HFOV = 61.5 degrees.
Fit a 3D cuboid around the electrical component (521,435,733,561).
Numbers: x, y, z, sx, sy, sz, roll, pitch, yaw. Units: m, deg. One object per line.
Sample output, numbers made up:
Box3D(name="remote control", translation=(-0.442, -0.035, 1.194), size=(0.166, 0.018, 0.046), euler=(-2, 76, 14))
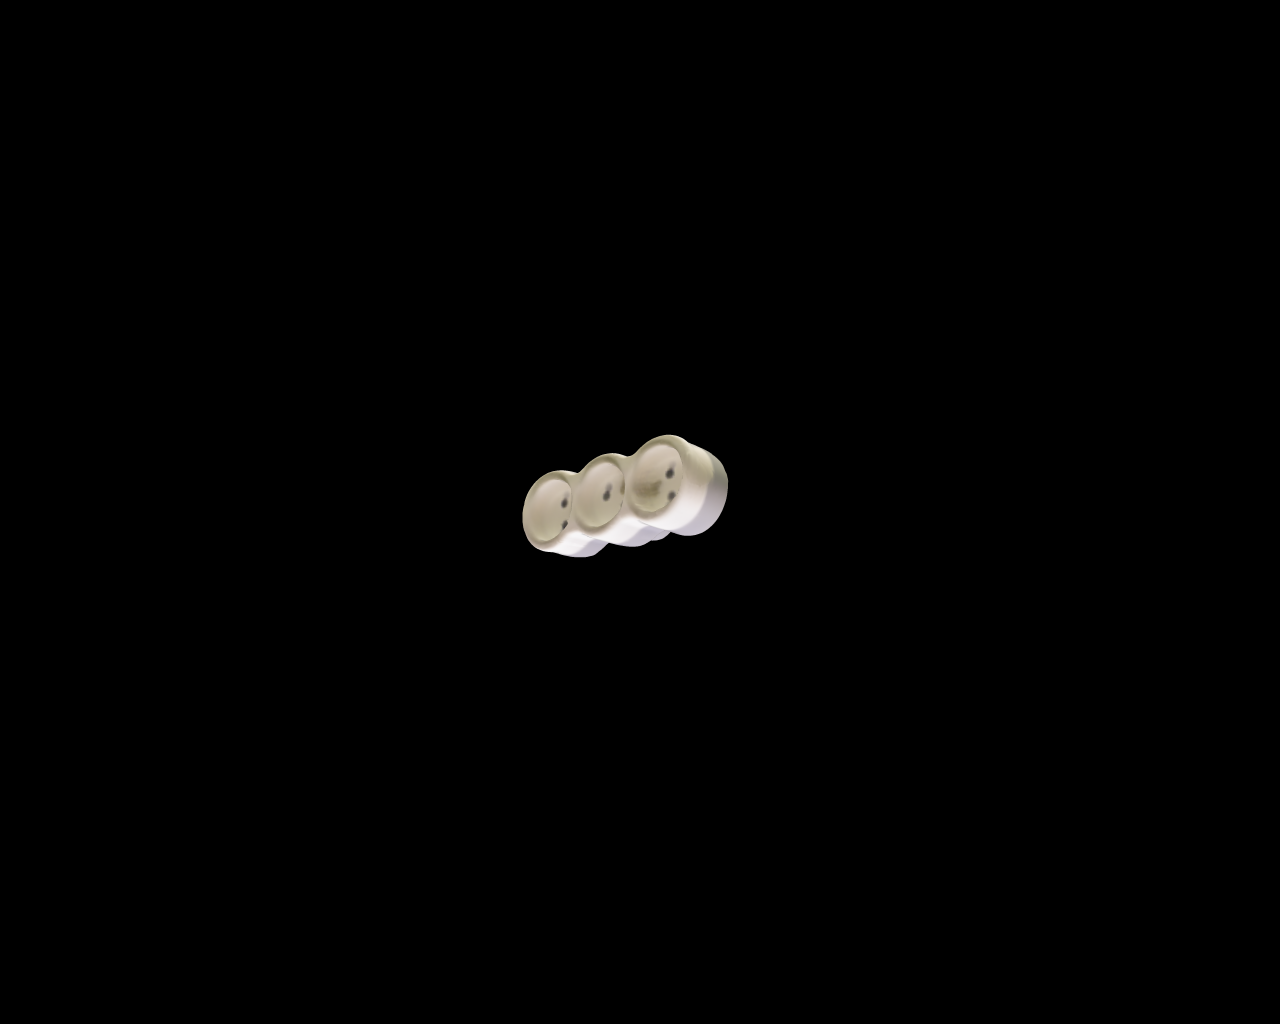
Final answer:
Box3D(name="electrical component", translation=(0.001, -0.003, 0.650), size=(0.138, 0.052, 0.074), euler=(-14, -21, 40))
